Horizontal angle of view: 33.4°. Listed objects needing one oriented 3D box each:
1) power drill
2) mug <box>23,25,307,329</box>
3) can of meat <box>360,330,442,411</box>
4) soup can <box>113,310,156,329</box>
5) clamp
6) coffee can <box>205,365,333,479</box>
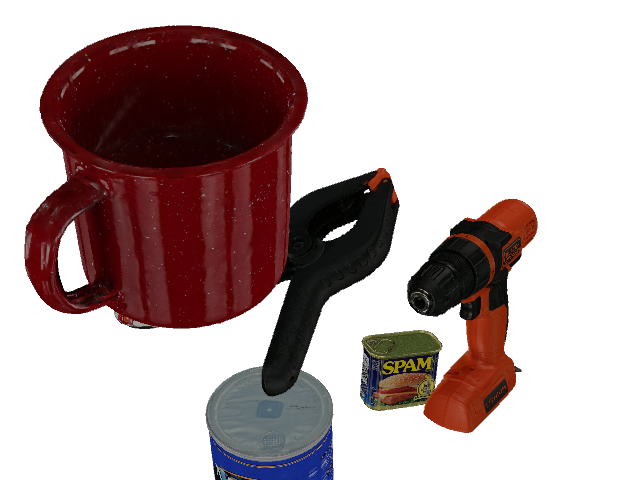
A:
[{"bbox_3d":[0.131,0.073,0.941,0.057,0.188,0.184,21,35,31],"label":"power drill"},{"bbox_3d":[-0.059,-0.015,0.392,0.093,0.081,0.117,27,47,24],"label":"mug"},{"bbox_3d":[0.103,0.170,1.393,0.102,0.084,0.057,-4,25,-18],"label":"can of meat"},{"bbox_3d":[-0.184,0.033,1.113,0.068,0.102,0.068,2,25,-1],"label":"soup can"},{"bbox_3d":[-0.008,0.022,0.675,0.120,0.171,0.039,44,-14,36],"label":"clamp"},{"bbox_3d":[-0.039,0.191,0.895,0.103,0.140,0.103,-1,36,1],"label":"coffee can"}]
